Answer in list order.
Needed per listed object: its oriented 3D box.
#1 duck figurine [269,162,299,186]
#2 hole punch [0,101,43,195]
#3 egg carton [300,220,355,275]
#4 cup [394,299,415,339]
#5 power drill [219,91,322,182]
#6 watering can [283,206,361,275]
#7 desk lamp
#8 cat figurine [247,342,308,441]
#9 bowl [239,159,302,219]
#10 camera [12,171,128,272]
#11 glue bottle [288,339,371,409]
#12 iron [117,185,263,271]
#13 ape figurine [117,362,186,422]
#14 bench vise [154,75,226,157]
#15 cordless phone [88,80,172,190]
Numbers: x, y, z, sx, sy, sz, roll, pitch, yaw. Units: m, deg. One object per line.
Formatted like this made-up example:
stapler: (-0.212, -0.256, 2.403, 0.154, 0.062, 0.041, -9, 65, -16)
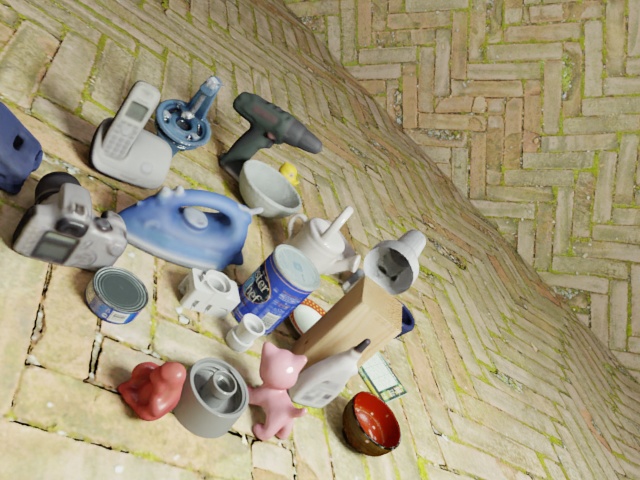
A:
duck figurine: (-0.099, -0.162, 1.456, 0.104, 0.086, 0.078, 46, 25, 3)
hole punch: (-0.469, -0.140, 0.860, 0.101, 0.091, 0.108, 29, 29, -30)
egg carton: (0.018, 0.017, 1.377, 0.150, 0.069, 0.107, 54, 27, 20)
cup: (0.141, 0.186, 1.271, 0.118, 0.094, 0.091, 16, 37, -46)
power drill: (-0.134, -0.228, 1.359, 0.230, 0.208, 0.076, 43, 25, -3)
watering can: (0.012, 0.004, 1.240, 0.173, 0.193, 0.101, 35, 26, -19)
desk lamp: (0.152, 0.069, 1.328, 0.118, 0.213, 0.204, 45, 25, 2)
cat figurine: (-0.060, 0.225, 0.881, 0.067, 0.117, 0.127, 12, 40, -49)
bowl: (-0.129, -0.105, 1.336, 0.168, 0.074, 0.167, 35, 27, -20)
camera: (-0.364, -0.039, 0.850, 0.144, 0.100, 0.136, 21, 34, -41)
glue bottle: (0.026, 0.218, 0.956, 0.078, 0.173, 0.037, 26, 30, -33)
iron: (-0.227, -0.039, 1.008, 0.259, 0.141, 0.118, 18, 36, -44)
ape figurine: (-0.208, 0.189, 0.745, 0.076, 0.092, 0.077, 28, 29, -31)
bench vise: (-0.275, -0.277, 1.208, 0.122, 0.219, 0.207, 30, 29, -28)
cordless phone: (-0.322, -0.191, 1.048, 0.148, 0.184, 0.094, 20, 34, -42)
